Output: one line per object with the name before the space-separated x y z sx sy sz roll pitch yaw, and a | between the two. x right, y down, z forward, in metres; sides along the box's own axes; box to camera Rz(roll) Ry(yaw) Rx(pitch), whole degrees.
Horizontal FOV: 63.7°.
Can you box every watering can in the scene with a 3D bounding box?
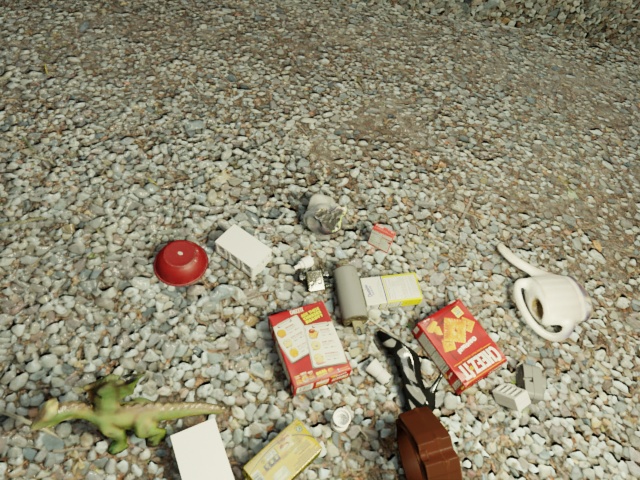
watering can | 0.692 0.146 1.585 0.224 0.101 0.356 -2 54 -11

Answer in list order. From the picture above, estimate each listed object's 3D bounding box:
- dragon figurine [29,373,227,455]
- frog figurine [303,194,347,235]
dragon figurine | -0.428 0.377 1.174 0.411 0.237 0.125 -10 51 -13
frog figurine | 0.005 -0.085 1.681 0.138 0.120 0.161 -27 25 -16
